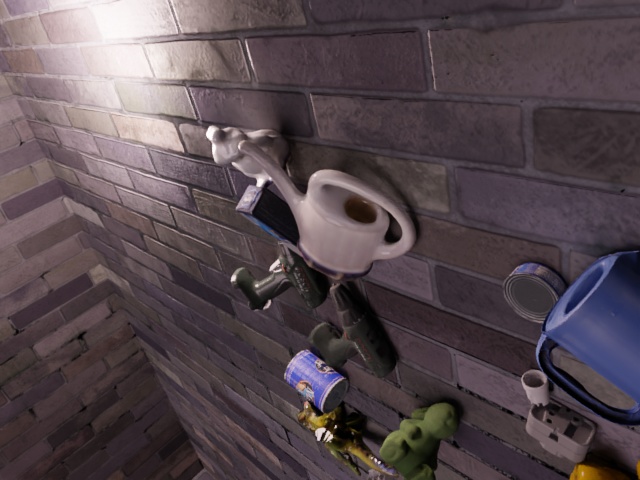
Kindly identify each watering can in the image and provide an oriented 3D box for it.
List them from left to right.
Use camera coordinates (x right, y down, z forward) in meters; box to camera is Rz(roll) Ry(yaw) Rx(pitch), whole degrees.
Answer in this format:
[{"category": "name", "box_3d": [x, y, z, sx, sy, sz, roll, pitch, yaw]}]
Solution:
[{"category": "watering can", "box_3d": [0.003, -0.047, 0.939, 0.106, 0.349, 0.219, -55, 166, -41]}]

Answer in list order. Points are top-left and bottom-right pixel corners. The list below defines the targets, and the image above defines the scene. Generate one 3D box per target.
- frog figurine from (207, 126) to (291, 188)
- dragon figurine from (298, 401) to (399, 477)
[{"category": "frog figurine", "box_3d": [-0.141, -0.177, 0.992, 0.158, 0.137, 0.124, 38, 78, -20]}, {"category": "dragon figurine", "box_3d": [0.074, 0.576, 1.448, 0.123, 0.415, 0.237, -39, 135, -21]}]
